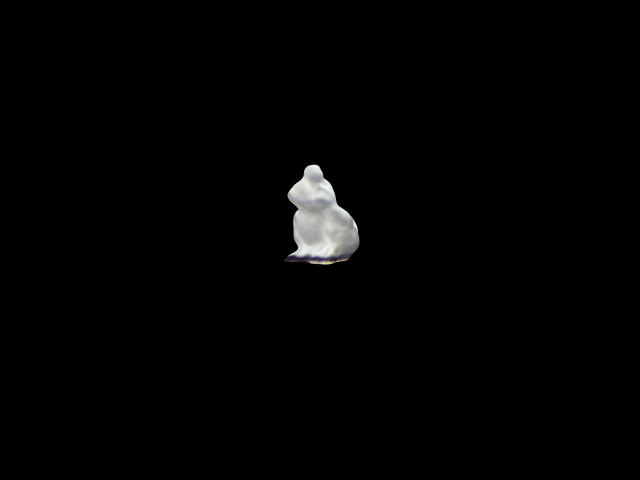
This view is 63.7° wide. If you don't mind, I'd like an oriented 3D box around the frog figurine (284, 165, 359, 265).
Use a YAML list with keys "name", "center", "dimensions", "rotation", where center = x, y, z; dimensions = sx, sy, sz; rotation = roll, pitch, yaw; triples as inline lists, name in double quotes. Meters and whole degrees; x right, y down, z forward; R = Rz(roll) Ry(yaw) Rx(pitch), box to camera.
- name: "frog figurine"
  center: [0.003, -0.043, 0.850]
  dimensions: [0.123, 0.159, 0.137]
  rotation: [0, 1, -21]
